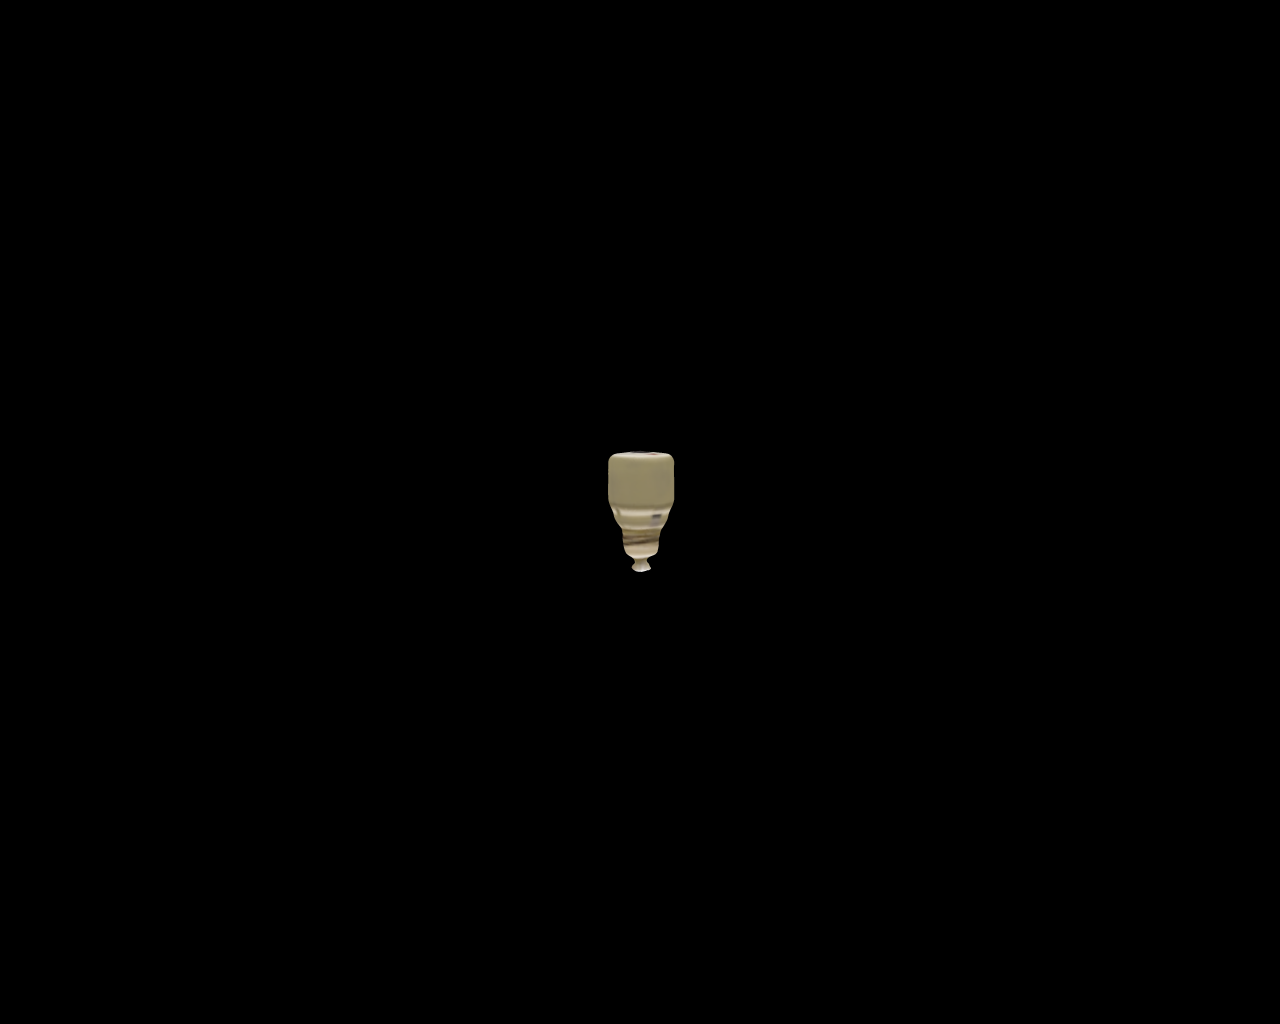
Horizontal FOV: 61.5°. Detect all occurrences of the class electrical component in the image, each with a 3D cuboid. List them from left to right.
[{"bbox_3d":[0.001,-0.003,0.650,0.040,0.078,0.040,0,7,0],"label":"electrical component"}]
